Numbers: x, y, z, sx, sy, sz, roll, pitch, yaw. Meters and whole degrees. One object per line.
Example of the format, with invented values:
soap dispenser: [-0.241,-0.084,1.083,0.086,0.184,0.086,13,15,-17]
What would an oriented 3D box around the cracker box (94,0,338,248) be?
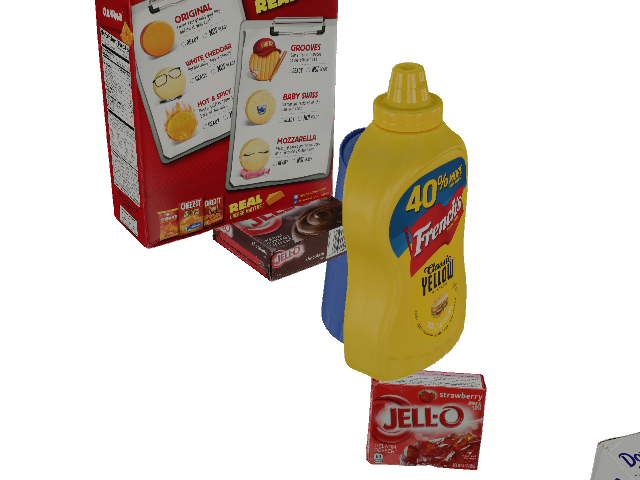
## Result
cracker box: [-0.072,-0.119,0.764,0.163,0.214,0.072,-17,33,-30]

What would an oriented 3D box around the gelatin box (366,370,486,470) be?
gelatin box: [0.082,0.141,0.839,0.089,0.073,0.030,3,21,2]

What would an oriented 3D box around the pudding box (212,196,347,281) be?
pudding box: [-0.029,-0.011,0.979,0.113,0.039,0.090,-18,38,-37]

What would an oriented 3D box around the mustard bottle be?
mustard bottle: [0.053,-0.015,0.655,0.058,0.192,0.096,21,35,38]

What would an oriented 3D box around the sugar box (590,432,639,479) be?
sugar box: [0.188,0.179,0.501,0.048,0.093,0.176,-9,29,-21]

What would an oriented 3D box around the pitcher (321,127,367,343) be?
pitcher: [0.071,0.010,1.169,0.145,0.243,0.149,26,41,20]
